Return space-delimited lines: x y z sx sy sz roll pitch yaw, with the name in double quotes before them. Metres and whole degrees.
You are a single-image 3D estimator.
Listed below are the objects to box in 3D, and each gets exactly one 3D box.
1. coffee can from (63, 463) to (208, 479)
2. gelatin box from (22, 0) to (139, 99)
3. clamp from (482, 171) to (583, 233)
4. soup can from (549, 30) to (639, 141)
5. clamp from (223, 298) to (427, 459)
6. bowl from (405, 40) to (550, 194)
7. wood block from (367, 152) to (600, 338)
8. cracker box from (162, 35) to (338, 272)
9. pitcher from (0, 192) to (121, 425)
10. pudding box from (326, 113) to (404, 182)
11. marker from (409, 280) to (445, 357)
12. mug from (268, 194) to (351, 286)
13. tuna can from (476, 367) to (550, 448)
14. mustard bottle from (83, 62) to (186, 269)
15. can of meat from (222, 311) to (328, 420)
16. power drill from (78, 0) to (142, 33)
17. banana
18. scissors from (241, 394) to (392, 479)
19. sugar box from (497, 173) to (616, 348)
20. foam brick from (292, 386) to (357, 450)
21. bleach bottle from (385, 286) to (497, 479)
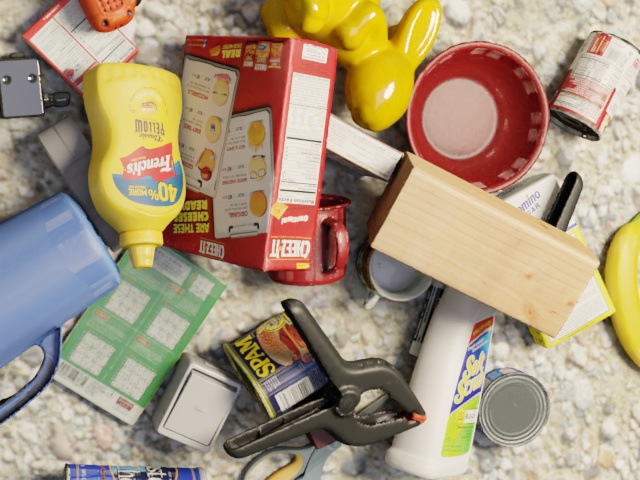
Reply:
"coffee can" -0.189 0.279 1.075 0.140 0.103 0.103 5 95 -15
"gelatin box" -0.234 -0.192 1.048 0.073 0.030 0.089 -46 104 -7
"clamp" 0.220 0.013 1.134 0.120 0.039 0.171 -1 99 -8
"soup can" 0.300 -0.168 1.164 0.068 0.068 0.102 30 88 -15
"clamp" 0.012 0.162 1.054 0.209 0.036 0.164 25 96 -31
"bowl" 0.160 -0.130 1.140 0.162 0.055 0.162 -2 97 -14
"wood block" 0.158 0.003 1.063 0.206 0.091 0.090 26 104 -7
"cracker box" -0.070 -0.086 1.029 0.071 0.164 0.214 2 97 -44
"pitcher" -0.310 0.068 1.010 0.242 0.145 0.149 -33 136 -12
"pudding box" 0.021 -0.101 1.091 0.113 0.090 0.039 25 91 -15
"marker" 0.125 0.070 1.173 0.020 0.020 0.121 17 92 -15
"mug" -0.007 0.001 1.085 0.093 0.117 0.081 -9 104 -34
"tuna can" 0.213 0.187 1.201 0.086 0.034 0.086 -2 97 -14
"mustard bottle" -0.174 -0.068 1.015 0.096 0.058 0.191 4 79 -44
"can of meat" -0.040 0.125 1.096 0.084 0.102 0.057 -30 127 -12
"power drill" -0.174 -0.313 1.025 0.187 0.057 0.184 -27 99 -16
"banana" 0.360 0.067 1.222 0.069 0.037 0.198 -9 98 -13
"scissors" 0.013 0.241 1.166 0.201 0.016 0.096 -22 102 -11
"sugar box" 0.249 0.023 1.186 0.093 0.048 0.176 -28 99 -8
"foam brick" 0.001 0.177 1.124 0.053 0.078 0.051 -25 103 -11
"bleach bottle" 0.142 0.125 1.148 0.102 0.068 0.251 10 93 -54
